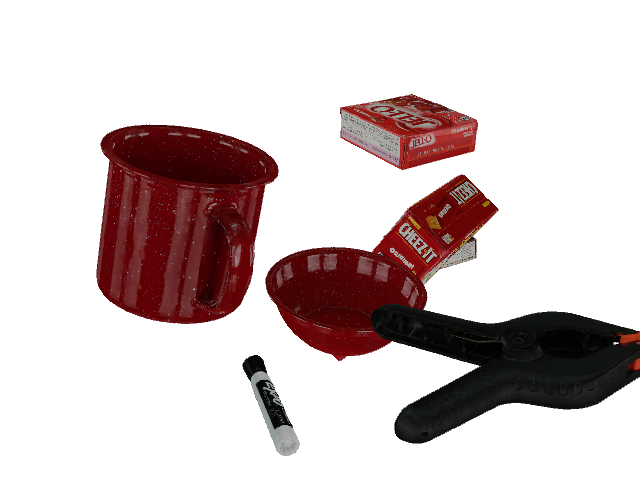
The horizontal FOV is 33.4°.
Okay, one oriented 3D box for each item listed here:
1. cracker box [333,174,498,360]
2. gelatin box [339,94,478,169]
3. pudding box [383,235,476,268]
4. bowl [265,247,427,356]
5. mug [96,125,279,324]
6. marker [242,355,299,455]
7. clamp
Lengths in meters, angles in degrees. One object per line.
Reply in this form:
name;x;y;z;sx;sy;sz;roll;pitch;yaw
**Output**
cracker box;0.095;0.030;1.269;0.214;0.072;0.163;-49;-9;33
gelatin box;0.069;-0.089;0.850;0.073;0.030;0.089;-15;28;-29
pudding box;0.165;0.010;1.605;0.113;0.039;0.090;-18;27;-20
bowl;0.024;0.068;1.072;0.162;0.055;0.162;4;28;-2
mug;-0.068;-0.003;0.560;0.093;0.081;0.117;-5;27;-36
marker;-0.042;0.131;0.873;0.020;0.020;0.121;0;27;-19
clamp;0.115;0.080;0.649;0.171;0.039;0.120;-1;37;5
